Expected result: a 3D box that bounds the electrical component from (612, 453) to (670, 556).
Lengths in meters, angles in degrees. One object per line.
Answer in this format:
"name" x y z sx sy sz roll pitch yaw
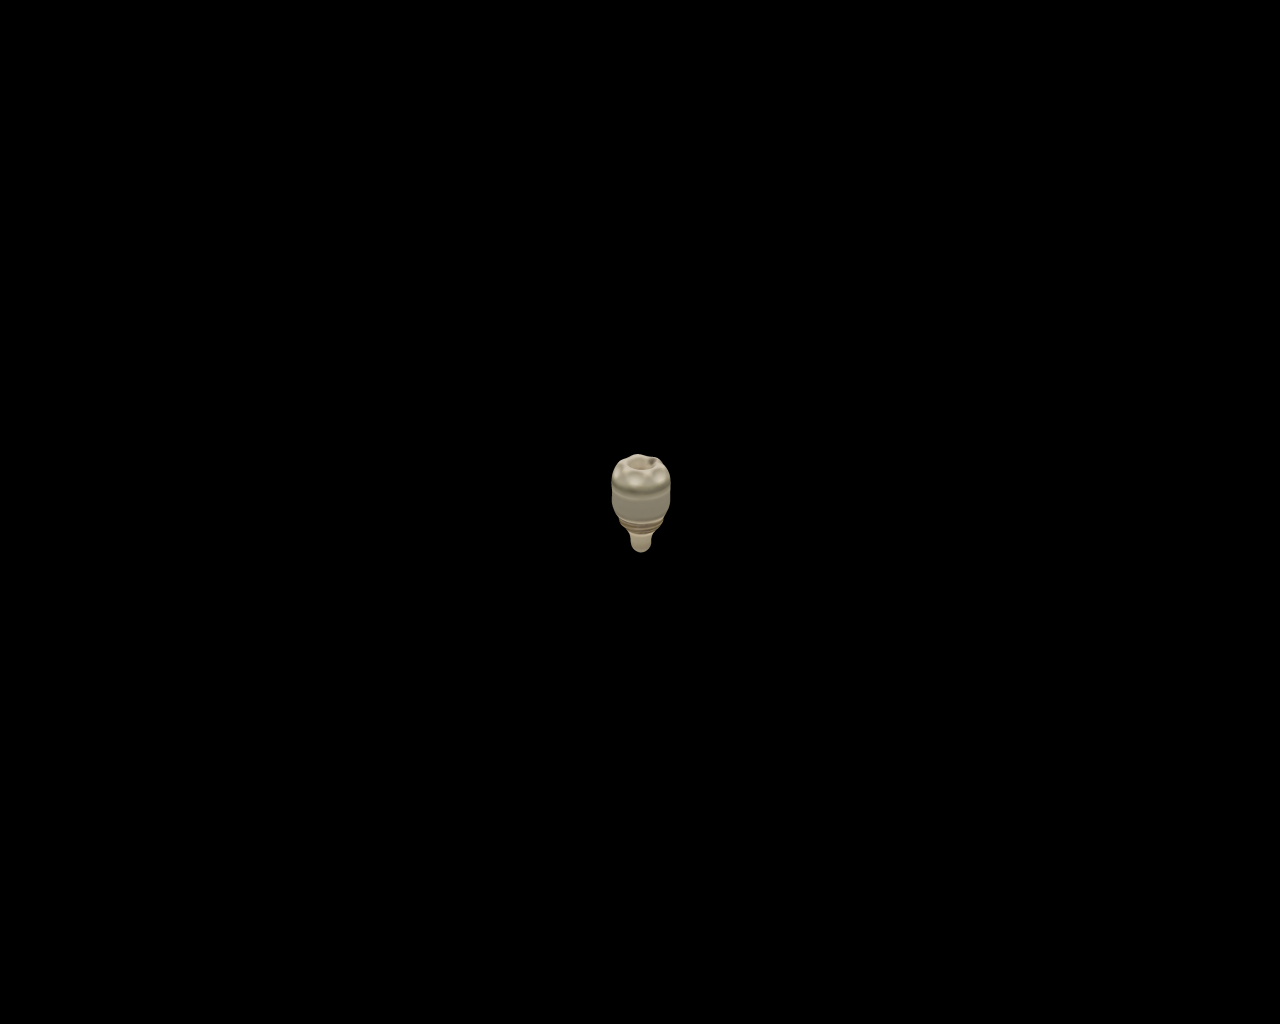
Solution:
"electrical component" 0.001 -0.003 0.650 0.035 0.061 0.035 0 28 0
